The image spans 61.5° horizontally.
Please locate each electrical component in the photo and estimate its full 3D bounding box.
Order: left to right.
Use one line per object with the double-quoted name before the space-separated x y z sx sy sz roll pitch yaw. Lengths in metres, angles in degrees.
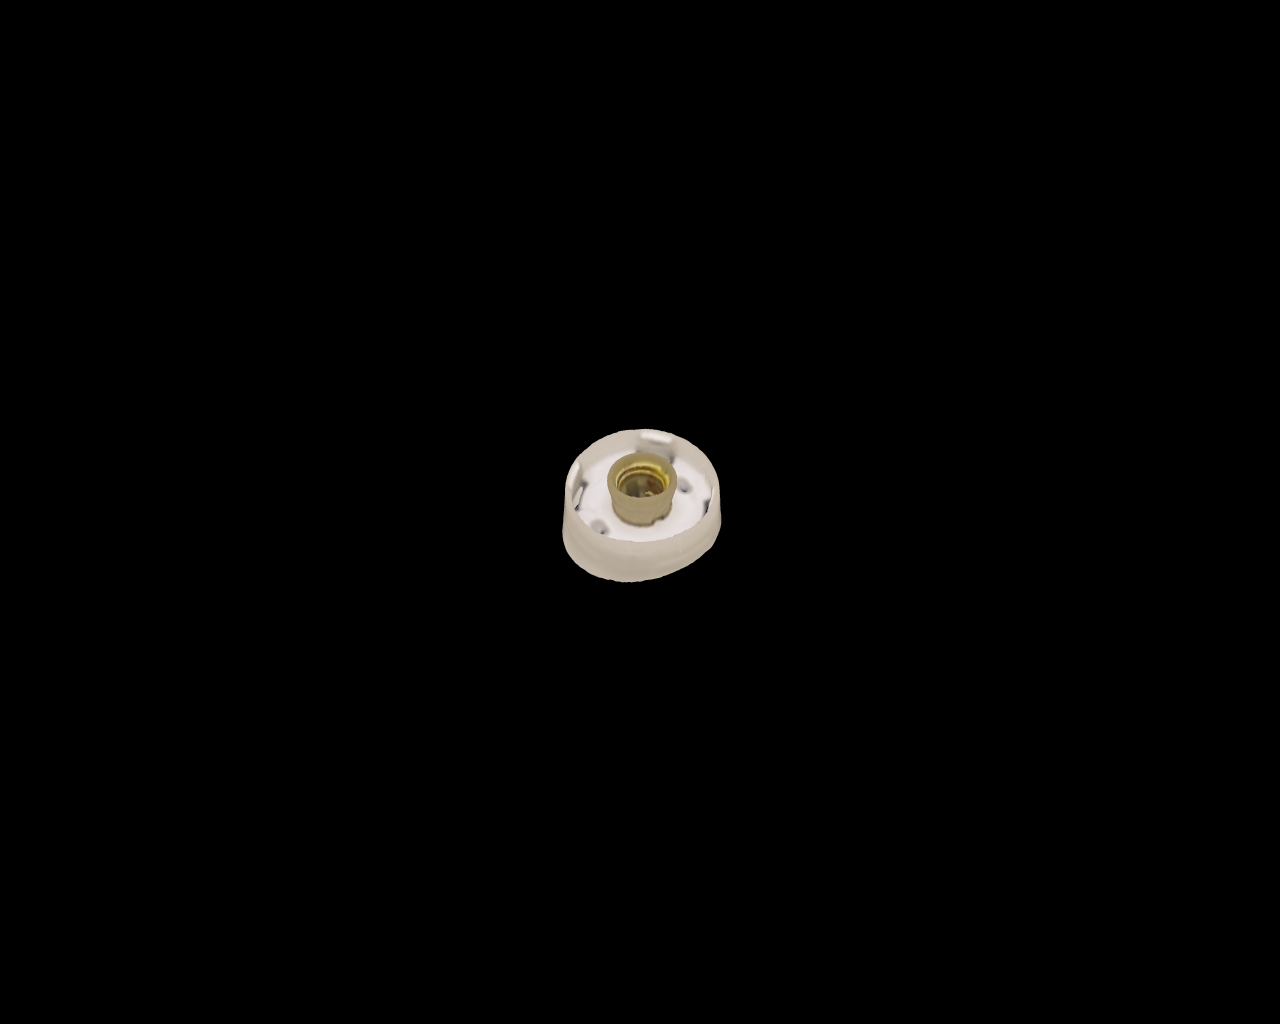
"electrical component" 0.001 -0.003 0.650 0.099 0.099 0.064 0 -38 0
